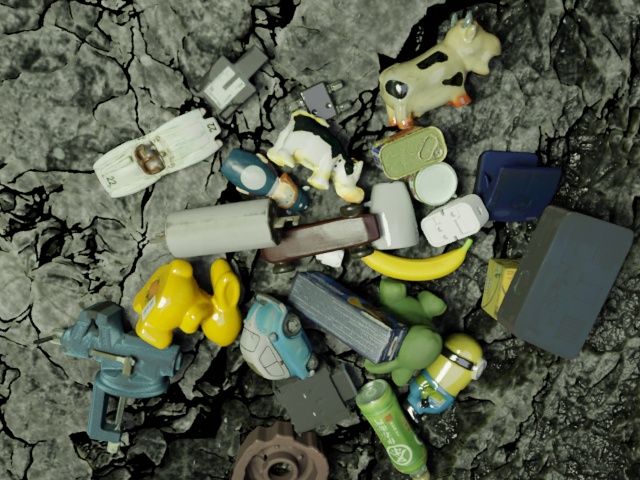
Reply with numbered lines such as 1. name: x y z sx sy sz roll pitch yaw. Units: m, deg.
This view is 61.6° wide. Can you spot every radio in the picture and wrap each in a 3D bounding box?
1. radio: 0.392 0.065 0.873 0.131 0.073 0.229 20 98 -10

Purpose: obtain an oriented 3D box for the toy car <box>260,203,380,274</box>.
1. toy car: -0.002 -0.003 0.869 0.202 0.053 0.089 -13 92 16

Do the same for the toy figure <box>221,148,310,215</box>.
1. toy figure: -0.083 -0.088 0.857 0.154 0.058 0.064 30 129 -15

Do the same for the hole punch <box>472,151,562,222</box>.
1. hole punch: 0.321 -0.082 0.886 0.142 0.092 0.115 0 109 -10

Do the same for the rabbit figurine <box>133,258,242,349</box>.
1. rabbit figurine: -0.197 0.106 0.885 0.173 0.122 0.162 36 90 -28

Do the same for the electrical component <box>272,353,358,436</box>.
1. electrical component: -0.004 0.274 0.965 0.134 0.058 0.114 -26 109 2

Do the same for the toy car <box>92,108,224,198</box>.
1. toy car: -0.246 -0.133 0.825 0.202 0.056 0.073 -26 107 2

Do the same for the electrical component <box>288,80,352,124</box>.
1. electrical component: -0.001 -0.212 0.847 0.094 0.021 0.063 -24 107 1

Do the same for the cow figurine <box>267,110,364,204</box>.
1. cow figurine: 0.011 -0.127 0.845 0.167 0.068 0.098 29 88 -22

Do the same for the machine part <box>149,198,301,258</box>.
1. machine part: -0.149 -0.018 0.836 0.243 0.079 0.079 -8 107 11

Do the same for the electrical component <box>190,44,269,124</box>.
1. electrical component: -0.131 -0.242 0.811 0.074 0.048 0.119 41 97 -15

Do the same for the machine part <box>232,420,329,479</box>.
1. machine part: -0.074 0.422 1.001 0.179 0.056 0.179 -1 106 -4

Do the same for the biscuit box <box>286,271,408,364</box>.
1. biscuit box: 0.039 0.118 0.861 0.059 0.203 0.062 5 111 -53

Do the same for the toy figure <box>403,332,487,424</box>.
1. toy figure: 0.222 0.248 0.971 0.089 0.082 0.180 42 100 -18

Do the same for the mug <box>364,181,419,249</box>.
1. mug: 0.105 -0.042 0.883 0.110 0.081 0.107 -4 96 4

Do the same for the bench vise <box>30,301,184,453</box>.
1. bench vise: -0.346 0.231 0.884 0.224 0.129 0.240 10 97 -10

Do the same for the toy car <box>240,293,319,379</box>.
1. toy car: -0.079 0.174 0.893 0.103 0.109 0.161 -34 116 -23

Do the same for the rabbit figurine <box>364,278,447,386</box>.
1. rabbit figurine: 0.138 0.159 0.889 0.121 0.170 0.159 29 100 -13

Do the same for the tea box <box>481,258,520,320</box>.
1. tea box: 0.383 0.090 0.949 0.170 0.068 0.098 6 103 -7

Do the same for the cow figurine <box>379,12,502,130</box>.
1. cow figurine: 0.184 -0.262 0.824 0.195 0.085 0.127 -23 113 1
